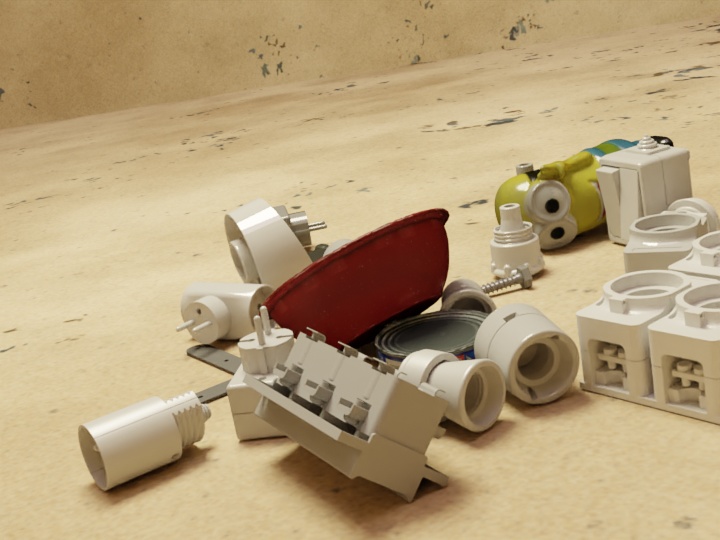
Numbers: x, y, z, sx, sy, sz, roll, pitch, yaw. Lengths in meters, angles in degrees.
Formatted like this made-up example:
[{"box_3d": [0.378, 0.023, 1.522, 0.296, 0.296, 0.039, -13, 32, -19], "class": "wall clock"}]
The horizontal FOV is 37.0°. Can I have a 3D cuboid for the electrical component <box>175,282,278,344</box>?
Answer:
[{"box_3d": [-0.119, 0.038, 0.896, 0.077, 0.043, 0.079, 2, 18, 35], "class": "electrical component"}]

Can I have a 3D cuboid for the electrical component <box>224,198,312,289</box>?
[{"box_3d": [-0.081, -0.017, 0.976, 0.064, 0.099, 0.099, -22, 19, -17], "class": "electrical component"}]

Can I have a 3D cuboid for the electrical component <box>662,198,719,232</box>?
[{"box_3d": [0.269, -0.031, 0.899, 0.055, 0.048, 0.066, -32, 26, -36], "class": "electrical component"}]

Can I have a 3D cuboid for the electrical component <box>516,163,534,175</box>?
[{"box_3d": [0.169, -0.076, 1.082, 0.043, 0.062, 0.043, -9, 16, 3], "class": "electrical component"}]

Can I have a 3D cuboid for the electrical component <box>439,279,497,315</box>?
[{"box_3d": [0.080, 0.029, 0.816, 0.044, 0.044, 0.065, -9, 11, 3], "class": "electrical component"}]

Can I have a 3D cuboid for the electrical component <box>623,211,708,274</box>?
[{"box_3d": [0.237, -0.010, 0.825, 0.050, 0.055, 0.089, -2, 18, 27], "class": "electrical component"}]

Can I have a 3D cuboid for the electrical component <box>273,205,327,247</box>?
[{"box_3d": [-0.073, -0.041, 1.136, 0.077, 0.047, 0.065, -12, 15, -6], "class": "electrical component"}]

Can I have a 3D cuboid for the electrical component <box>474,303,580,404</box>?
[{"box_3d": [0.108, 0.054, 0.689, 0.055, 0.055, 0.047, -14, 20, -14], "class": "electrical component"}]

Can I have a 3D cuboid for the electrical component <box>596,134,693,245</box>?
[{"box_3d": [0.251, -0.071, 0.952, 0.061, 0.096, 0.062, -18, 18, -20], "class": "electrical component"}]

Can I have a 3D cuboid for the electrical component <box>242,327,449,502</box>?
[{"box_3d": [-0.006, 0.080, 0.629, 0.079, 0.063, 0.121, 28, -5, -31], "class": "electrical component"}]

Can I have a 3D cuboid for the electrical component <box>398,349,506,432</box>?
[{"box_3d": [0.056, 0.074, 0.668, 0.055, 0.045, 0.045, 6, 23, 45], "class": "electrical component"}]

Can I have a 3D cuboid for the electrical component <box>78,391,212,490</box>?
[{"box_3d": [-0.132, 0.104, 0.682, 0.081, 0.043, 0.043, -20, 19, -31], "class": "electrical component"}]

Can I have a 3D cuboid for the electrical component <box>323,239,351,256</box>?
[{"box_3d": [0.000, 0.000, 0.965, 0.044, 0.044, 0.065, -18, 23, -27], "class": "electrical component"}]

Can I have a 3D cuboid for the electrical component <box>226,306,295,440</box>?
[{"box_3d": [-0.059, 0.063, 0.717, 0.047, 0.076, 0.065, -7, 16, 10], "class": "electrical component"}]

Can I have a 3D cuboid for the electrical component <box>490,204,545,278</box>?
[{"box_3d": [0.133, -0.026, 0.931, 0.048, 0.062, 0.048, -9, 16, 3], "class": "electrical component"}]

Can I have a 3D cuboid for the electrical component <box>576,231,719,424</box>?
[{"box_3d": [0.240, 0.026, 0.694, 0.186, 0.060, 0.105, -21, 20, -35], "class": "electrical component"}]
